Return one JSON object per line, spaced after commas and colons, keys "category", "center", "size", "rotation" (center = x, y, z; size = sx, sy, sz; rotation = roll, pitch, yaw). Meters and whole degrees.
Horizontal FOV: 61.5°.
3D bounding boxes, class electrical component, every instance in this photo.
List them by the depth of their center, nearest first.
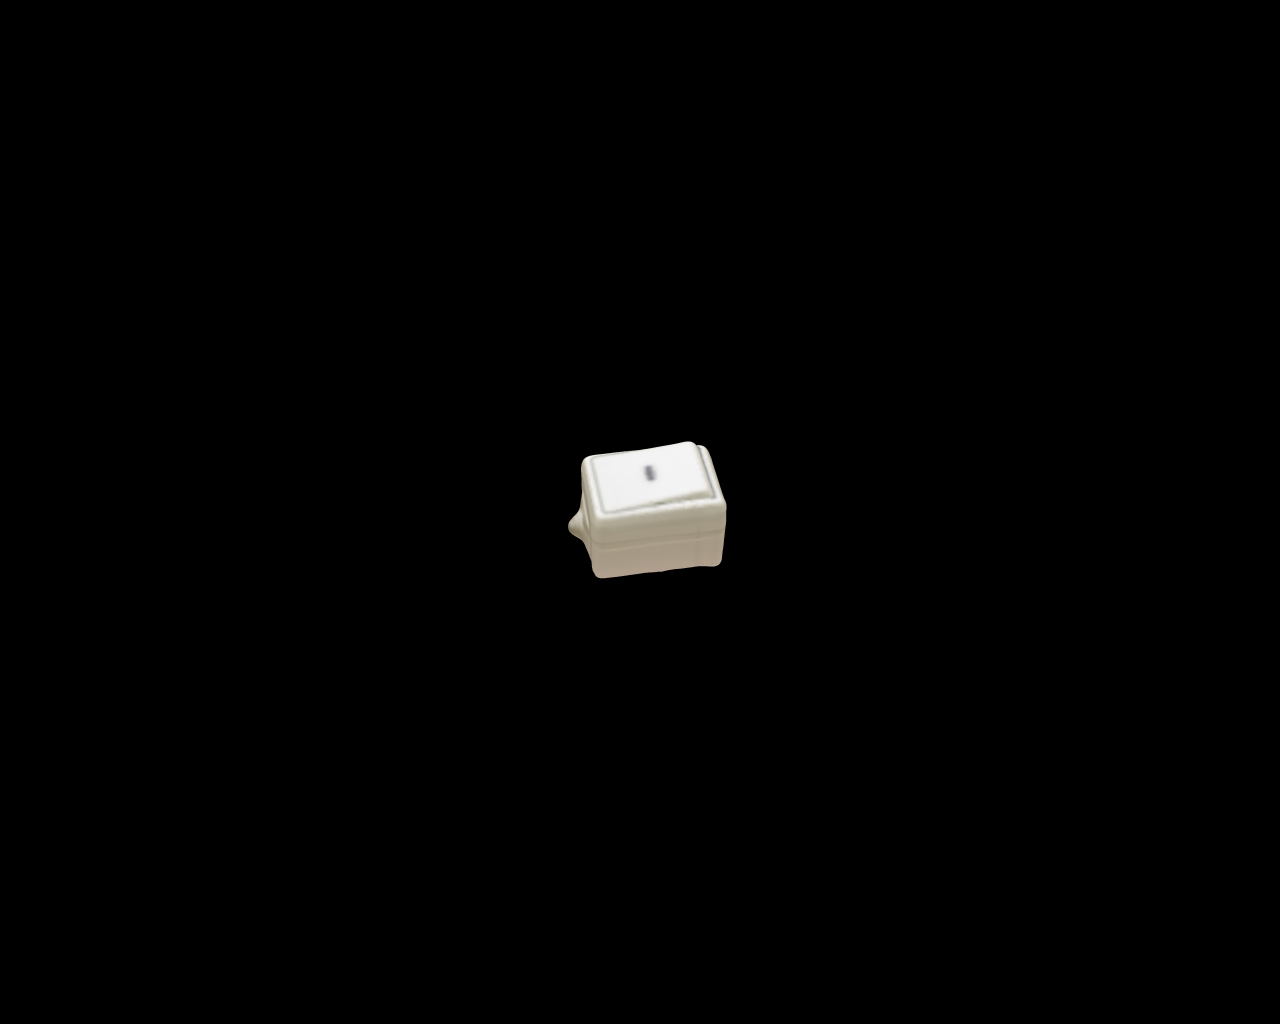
{"category": "electrical component", "center": [0.001, -0.003, 0.650], "size": [0.096, 0.061, 0.062], "rotation": [-6, 43, -7]}
